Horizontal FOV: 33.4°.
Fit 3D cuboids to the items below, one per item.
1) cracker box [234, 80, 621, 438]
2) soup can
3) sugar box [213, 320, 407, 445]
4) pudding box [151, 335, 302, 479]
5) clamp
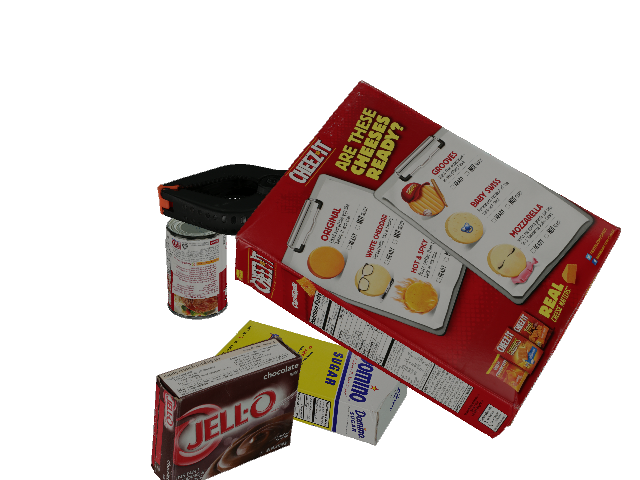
[{"bbox_3d":[0.072,0.010,0.737,0.214,0.164,0.072,31,-29,11],"label":"cracker box"},{"bbox_3d":[-0.138,0.027,1.194,0.068,0.102,0.068,2,25,-1],"label":"soup can"},{"bbox_3d":[-0.011,0.135,1.041,0.176,0.048,0.093,11,28,19],"label":"sugar box"},{"bbox_3d":[-0.072,0.130,0.812,0.113,0.090,0.039,-17,40,-36],"label":"pudding box"},{"bbox_3d":[-0.036,-0.042,0.944,0.210,0.036,0.164,3,32,6],"label":"clamp"}]
